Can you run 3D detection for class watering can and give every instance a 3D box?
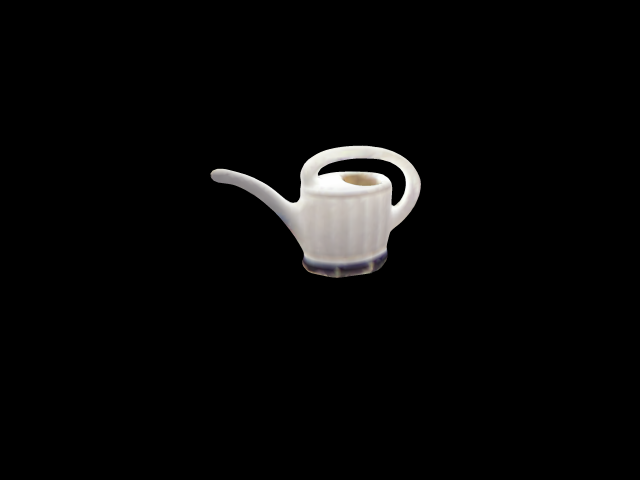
[{"bbox_3d":[0.003,-0.043,0.850,0.348,0.220,0.106,-7,24,-14],"label":"watering can"}]
